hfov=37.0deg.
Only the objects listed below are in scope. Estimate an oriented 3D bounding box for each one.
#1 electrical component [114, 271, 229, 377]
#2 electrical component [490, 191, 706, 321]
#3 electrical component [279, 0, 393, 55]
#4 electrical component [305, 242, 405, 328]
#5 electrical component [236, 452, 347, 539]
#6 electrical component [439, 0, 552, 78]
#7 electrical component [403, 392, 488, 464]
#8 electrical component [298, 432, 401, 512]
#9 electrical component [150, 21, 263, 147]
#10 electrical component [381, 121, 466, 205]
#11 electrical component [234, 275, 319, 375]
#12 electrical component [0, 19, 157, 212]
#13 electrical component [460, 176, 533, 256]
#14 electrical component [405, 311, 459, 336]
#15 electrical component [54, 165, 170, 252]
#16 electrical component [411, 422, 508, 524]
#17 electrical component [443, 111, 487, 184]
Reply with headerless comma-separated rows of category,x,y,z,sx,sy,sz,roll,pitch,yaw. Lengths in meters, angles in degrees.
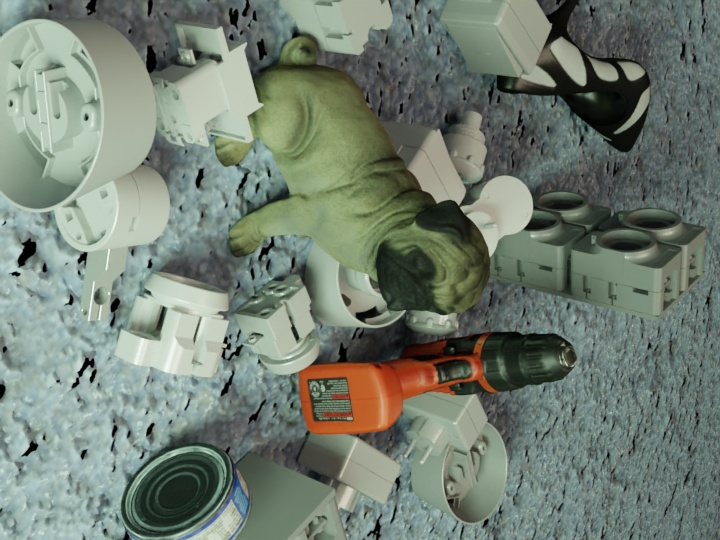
electrical component,-0.120,0.035,0.716,0.078,0.058,0.057,14,93,-54
electrical component,0.223,-0.021,1.037,0.105,0.186,0.060,-32,126,-43
electrical component,-0.023,-0.204,0.760,0.050,0.056,0.089,-48,136,-31
electrical component,0.000,0.000,0.876,0.099,0.064,0.099,-6,99,-40
electrical component,-0.091,0.217,0.790,0.150,0.089,0.061,-42,132,-37
electrical component,0.114,-0.215,0.930,0.096,0.062,0.061,40,70,-51
electrical component,0.068,0.145,0.994,0.076,0.066,0.047,-54,138,-26
electrical component,-0.016,0.181,0.913,0.083,0.047,0.075,41,69,-51
electrical component,-0.103,-0.116,0.697,0.064,0.042,0.081,-40,131,-35
electrical component,0.044,-0.073,0.888,0.061,0.062,0.096,-58,140,-21
electrical component,-0.059,0.045,0.810,0.066,0.048,0.055,-43,125,-36
electrical component,-0.162,-0.087,0.586,0.064,0.099,0.099,-29,125,-52
electrical component,0.095,-0.030,0.926,0.138,0.074,0.052,-39,99,-16
electrical component,0.068,0.027,0.972,0.048,0.048,0.062,8,89,-53
electrical component,-0.149,-0.040,0.654,0.047,0.055,0.055,-5,106,-56
electrical component,0.097,0.191,1.050,0.099,0.064,0.099,-23,120,-47
electrical component,0.092,-0.110,0.955,0.048,0.048,0.062,39,64,-51
